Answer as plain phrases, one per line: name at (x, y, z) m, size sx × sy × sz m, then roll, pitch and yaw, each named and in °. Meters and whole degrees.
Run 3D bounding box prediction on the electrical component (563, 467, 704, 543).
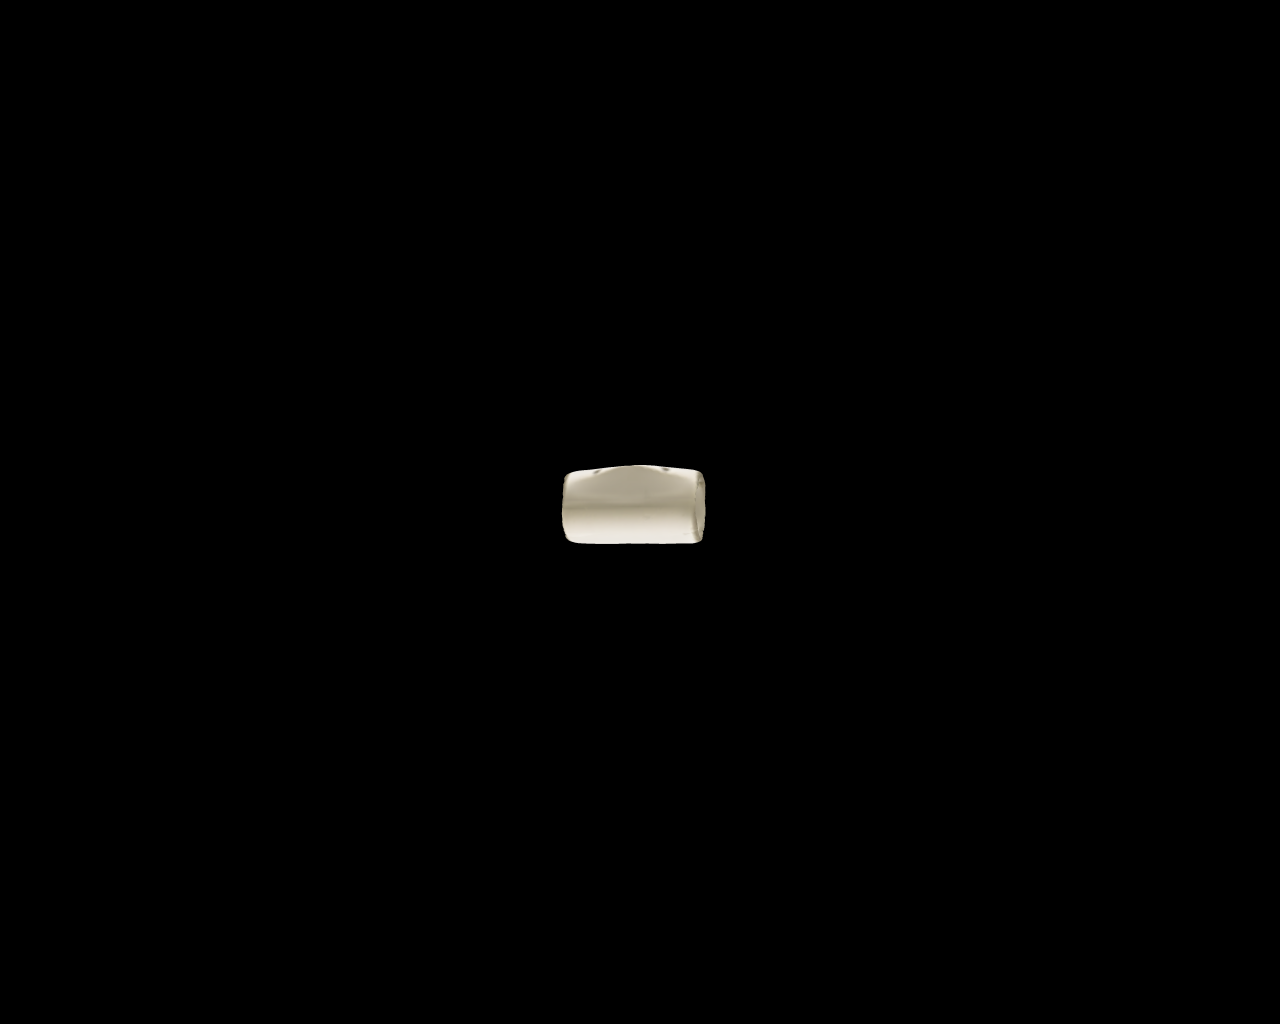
electrical component at (0.001, -0.003, 0.650) m, size 0.077 × 0.043 × 0.079 m, roll -1°, pitch -3°, yaw 11°
